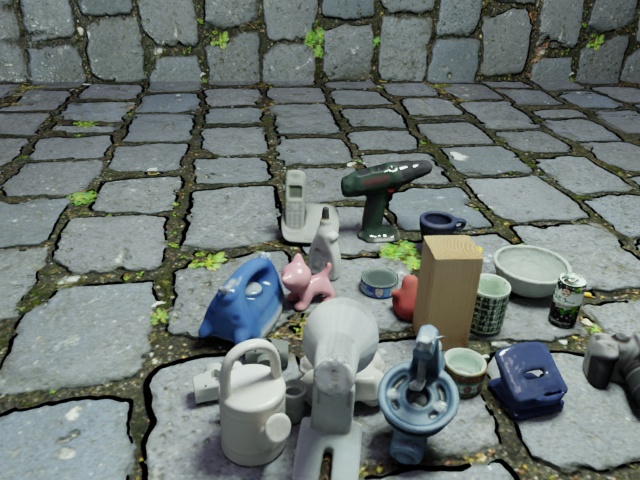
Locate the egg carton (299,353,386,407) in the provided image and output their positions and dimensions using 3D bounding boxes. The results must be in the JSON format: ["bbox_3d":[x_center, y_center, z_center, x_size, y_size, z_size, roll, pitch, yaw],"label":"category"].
[{"bbox_3d":[0.039,0.234,0.975,0.150,0.069,0.107,0,29,-3],"label":"egg carton"}]

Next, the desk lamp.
[{"bbox_3d":[0.024,0.219,0.851,0.118,0.214,0.203,4,29,4],"label":"desk lamp"}]

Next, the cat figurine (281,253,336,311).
[{"bbox_3d":[-0.029,0.082,1.198,0.128,0.118,0.067,-12,32,-24],"label":"cat figurine"}]

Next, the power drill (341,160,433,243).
[{"bbox_3d":[0.164,-0.101,1.450,0.230,0.208,0.075,-4,29,-10],"label":"power drill"}]

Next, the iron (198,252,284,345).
[{"bbox_3d":[-0.138,0.097,1.140,0.118,0.141,0.259,12,30,17],"label":"iron"}]

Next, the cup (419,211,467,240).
[{"bbox_3d":[0.300,-0.014,1.417,0.118,0.095,0.091,-2,29,-7],"label":"cup"}]

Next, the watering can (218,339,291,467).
[{"bbox_3d":[-0.094,0.232,0.841,0.172,0.194,0.101,22,35,33],"label":"watering can"}]

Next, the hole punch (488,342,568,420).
[{"bbox_3d":[0.356,0.236,0.969,0.109,0.091,0.101,-7,30,-16],"label":"hole punch"}]

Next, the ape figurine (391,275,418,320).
[{"bbox_3d":[0.185,0.113,1.182,0.077,0.092,0.076,15,31,22],"label":"ape figurine"}]

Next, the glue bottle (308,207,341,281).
[{"bbox_3d":[0.012,0.005,1.284,0.078,0.173,0.037,17,33,26],"label":"glue bottle"}]

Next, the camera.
[{"bbox_3d":[0.548,0.225,0.990,0.143,0.101,0.137,7,29,9],"label":"camera"}]

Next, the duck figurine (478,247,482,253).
[{"bbox_3d":[0.329,0.040,1.330,0.104,0.086,0.077,-3,29,-8],"label":"duck figurine"}]

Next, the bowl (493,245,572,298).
[{"bbox_3d":[0.467,0.080,1.276,0.167,0.075,0.167,2,29,-1],"label":"bowl"}]

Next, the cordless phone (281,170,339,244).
[{"bbox_3d":[-0.024,-0.084,1.431,0.147,0.185,0.094,0,29,-3],"label":"cordless phone"}]

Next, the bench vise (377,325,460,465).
[{"bbox_3d":[0.149,0.202,0.885,0.121,0.220,0.207,2,29,1],"label":"bench vise"}]
